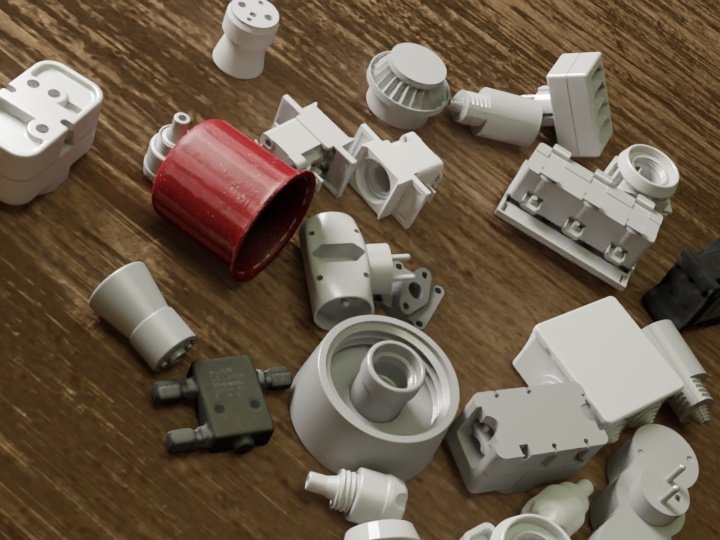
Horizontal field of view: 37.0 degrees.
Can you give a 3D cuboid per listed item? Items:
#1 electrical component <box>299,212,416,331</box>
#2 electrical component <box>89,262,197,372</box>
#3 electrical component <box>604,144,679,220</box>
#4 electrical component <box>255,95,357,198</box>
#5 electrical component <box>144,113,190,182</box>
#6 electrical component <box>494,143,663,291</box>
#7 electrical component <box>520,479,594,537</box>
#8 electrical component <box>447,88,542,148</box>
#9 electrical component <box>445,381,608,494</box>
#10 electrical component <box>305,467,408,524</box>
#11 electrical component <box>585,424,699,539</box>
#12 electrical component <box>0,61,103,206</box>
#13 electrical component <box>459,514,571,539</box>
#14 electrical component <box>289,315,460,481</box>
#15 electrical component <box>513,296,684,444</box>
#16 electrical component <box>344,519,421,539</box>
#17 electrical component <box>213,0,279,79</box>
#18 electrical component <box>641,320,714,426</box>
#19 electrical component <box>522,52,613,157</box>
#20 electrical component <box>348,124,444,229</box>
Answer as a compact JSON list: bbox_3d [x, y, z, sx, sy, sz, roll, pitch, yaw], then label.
[{"bbox_3d":[0.000,0.000,0.775,0.079,0.043,0.077,-3,53,-12],"label":"electrical component"},{"bbox_3d":[-0.136,0.033,0.690,0.065,0.044,0.044,48,48,11],"label":"electrical component"},{"bbox_3d":[0.245,-0.073,0.951,0.078,0.057,0.058,13,48,-15],"label":"electrical component"},{"bbox_3d":[-0.046,-0.092,0.839,0.081,0.042,0.064,45,49,16],"label":"electrical component"},{"bbox_3d":[-0.135,-0.088,0.779,0.035,0.061,0.035,13,48,-15],"label":"electrical component"},{"bbox_3d":[0.183,-0.047,0.895,0.121,0.063,0.078,32,46,3],"label":"electrical component"},{"bbox_3d":[0.135,0.158,0.716,0.061,0.035,0.035,-26,66,-42],"label":"electrical component"},{"bbox_3d":[0.116,-0.139,0.955,0.081,0.043,0.043,11,48,-17],"label":"electrical component"},{"bbox_3d":[0.110,0.114,0.725,0.089,0.055,0.050,-3,53,-28],"label":"electrical component"},{"bbox_3d":[-0.003,0.139,0.666,0.061,0.035,0.035,17,47,-8],"label":"electrical component"},{"bbox_3d":[0.194,0.155,0.718,0.052,0.073,0.138,32,46,3],"label":"electrical component"},{"bbox_3d":[-0.225,-0.092,0.741,0.054,0.059,0.095,32,46,3],"label":"electrical component"},{"bbox_3d":[0.098,0.185,0.658,0.058,0.057,0.078,-17,61,-35],"label":"electrical component"},{"bbox_3d":[0.014,0.079,0.707,0.108,0.060,0.108,13,48,-15],"label":"electrical component"},{"bbox_3d":[0.174,0.077,0.794,0.100,0.048,0.099,-17,61,-35],"label":"electrical component"},{"bbox_3d":[0.015,0.180,0.633,0.066,0.048,0.055,5,58,-22],"label":"electrical component"},{"bbox_3d":[-0.094,-0.193,0.894,0.045,0.055,0.045,13,47,-15],"label":"electrical component"},{"bbox_3d":[0.242,0.083,0.824,0.043,0.043,0.081,-8,56,-31],"label":"electrical component"},{"bbox_3d":[0.184,-0.150,0.983,0.076,0.083,0.047,4,36,30],"label":"electrical component"},{"bbox_3d":[0.029,-0.078,0.864,0.064,0.042,0.081,-25,66,-43],"label":"electrical component"}]
